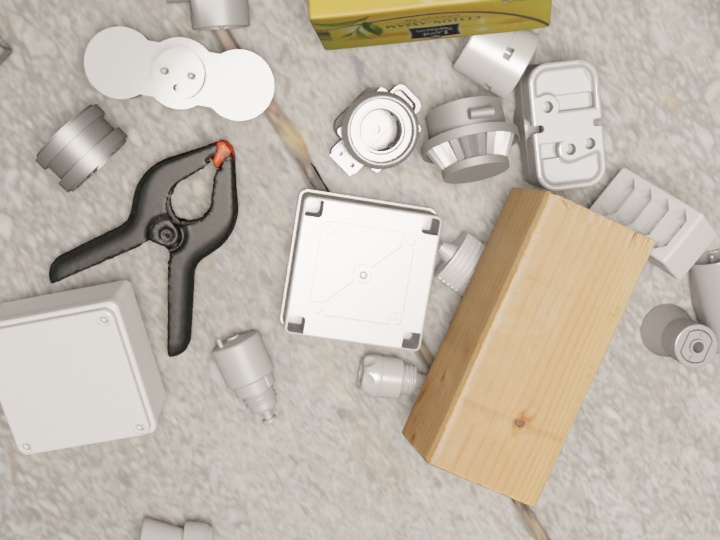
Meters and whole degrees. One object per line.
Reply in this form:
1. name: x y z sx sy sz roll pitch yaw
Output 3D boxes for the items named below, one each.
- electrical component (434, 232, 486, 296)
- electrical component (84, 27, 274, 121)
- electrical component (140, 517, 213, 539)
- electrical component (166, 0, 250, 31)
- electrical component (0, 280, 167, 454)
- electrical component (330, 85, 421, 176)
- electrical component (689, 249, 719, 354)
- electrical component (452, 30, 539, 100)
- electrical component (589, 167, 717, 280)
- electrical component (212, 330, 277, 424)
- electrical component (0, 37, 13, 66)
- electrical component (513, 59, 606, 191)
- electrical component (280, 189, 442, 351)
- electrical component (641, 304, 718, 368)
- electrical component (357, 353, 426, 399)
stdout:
1. electrical component: 0.095 0.005 0.846 0.081 0.043 0.043 36 94 -10
2. electrical component: -0.131 -0.143 0.785 0.138 0.073 0.052 10 98 -7
3. electrical component: -0.147 0.221 0.855 0.055 0.045 0.045 6 98 -7
4. electrical component: -0.123 -0.215 0.789 0.079 0.044 0.077 -5 99 -5
5. electrical component: -0.213 0.073 0.804 0.109 0.056 0.108 -10 111 7
6. electrical component: 0.013 -0.106 0.814 0.078 0.057 0.058 -44 100 2
7. electrical component: 0.314 0.020 0.870 0.079 0.044 0.077 -17 100 -3
8. electrical component: 0.102 -0.164 0.816 0.047 0.055 0.055 27 95 -5
9. electrical component: 0.235 -0.029 0.845 0.047 0.083 0.076 -51 138 3
10. electrical component: -0.086 0.083 0.842 0.040 0.040 0.078 -23 100 -2
11. electrical component: -0.308 -0.171 0.773 0.059 0.053 0.095 -45 100 2
12. electrical component: 0.152 -0.111 0.826 0.054 0.059 0.095 -8 99 -5
13. electrical component: 0.000 0.000 0.829 0.109 0.056 0.108 8 98 -7
14. electrical component: 0.257 0.055 0.859 0.044 0.065 0.044 -1 99 -6
15. electrical component: 0.030 0.086 0.857 0.061 0.035 0.035 8 98 -10
